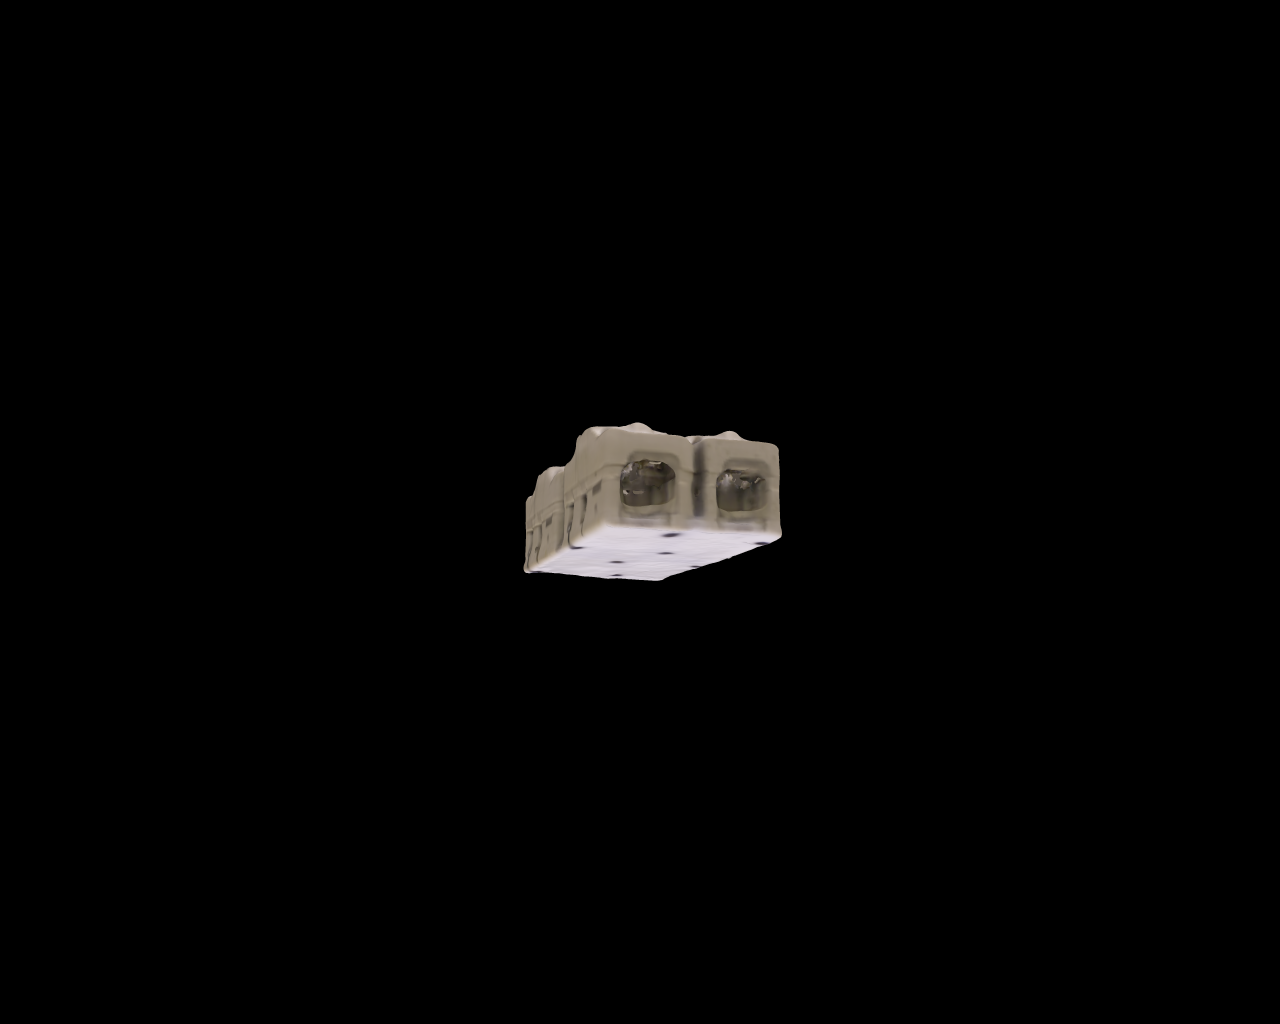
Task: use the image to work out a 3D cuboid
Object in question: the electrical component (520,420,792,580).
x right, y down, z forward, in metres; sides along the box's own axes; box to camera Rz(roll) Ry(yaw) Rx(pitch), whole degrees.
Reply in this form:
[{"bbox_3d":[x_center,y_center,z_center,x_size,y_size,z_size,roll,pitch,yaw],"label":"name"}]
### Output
[{"bbox_3d":[0.001,-0.003,0.650,0.105,0.060,0.186,4,-12,-19],"label":"electrical component"}]
